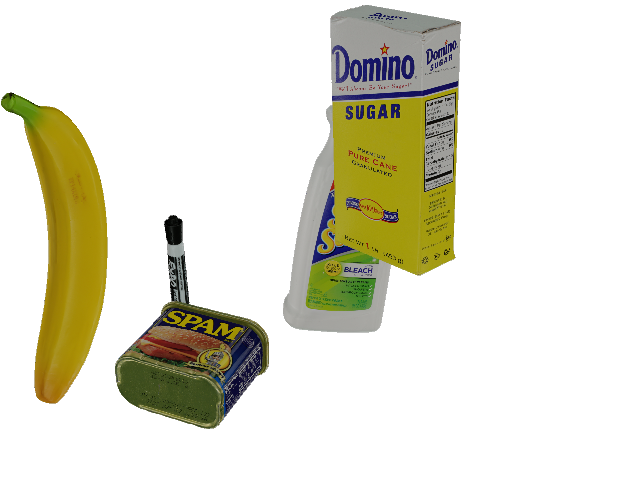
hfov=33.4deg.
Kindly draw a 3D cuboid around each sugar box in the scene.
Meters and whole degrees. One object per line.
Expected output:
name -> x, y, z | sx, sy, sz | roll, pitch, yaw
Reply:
sugar box -> 0.051, -0.072, 0.761 | 0.048, 0.176, 0.093 | -23, 31, -36

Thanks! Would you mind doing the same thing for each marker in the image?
marker -> -0.148, 0.029, 1.103 | 0.020, 0.121, 0.020 | -1, 30, 0

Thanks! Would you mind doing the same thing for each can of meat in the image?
can of meat -> -0.105, 0.101, 0.874 | 0.102, 0.057, 0.083 | 13, 32, 19

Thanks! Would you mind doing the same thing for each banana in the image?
banana -> -0.162, 0.001, 0.663 | 0.037, 0.198, 0.069 | 11, 22, 38

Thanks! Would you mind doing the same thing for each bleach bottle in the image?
bleach bottle -> 0.024, -0.037, 1.020 | 0.102, 0.251, 0.068 | 3, 22, -5
